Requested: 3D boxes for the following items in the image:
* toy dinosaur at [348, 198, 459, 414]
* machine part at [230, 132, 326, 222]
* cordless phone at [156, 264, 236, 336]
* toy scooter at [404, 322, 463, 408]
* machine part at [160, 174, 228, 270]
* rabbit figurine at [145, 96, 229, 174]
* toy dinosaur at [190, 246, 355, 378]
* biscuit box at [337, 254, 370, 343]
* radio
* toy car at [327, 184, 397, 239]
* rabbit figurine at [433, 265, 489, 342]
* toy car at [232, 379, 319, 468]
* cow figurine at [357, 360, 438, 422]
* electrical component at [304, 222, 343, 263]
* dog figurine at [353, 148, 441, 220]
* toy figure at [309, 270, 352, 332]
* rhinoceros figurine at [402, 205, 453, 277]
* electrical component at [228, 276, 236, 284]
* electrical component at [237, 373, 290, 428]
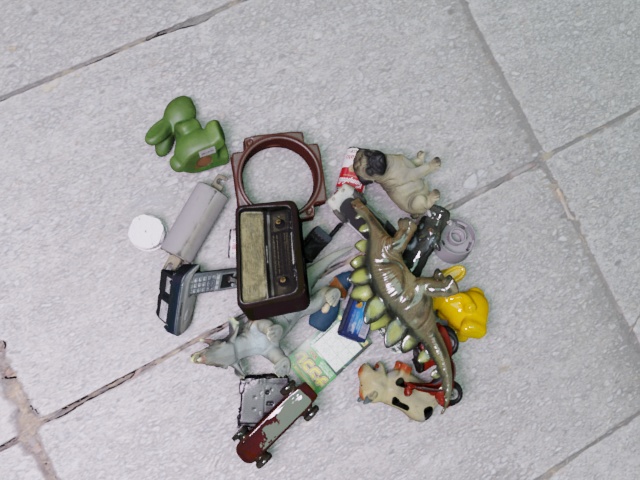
[{"bbox_3d":[0.177,0.118,1.110,0.198,0.105,0.471,-32,80,1],"label":"toy dinosaur"},{"bbox_3d":[-0.092,-0.134,1.204,0.201,0.087,0.201,-8,86,-8],"label":"machine part"},{"bbox_3d":[-0.250,0.120,1.160,0.184,0.089,0.146,-4,113,-41],"label":"cordless phone"},{"bbox_3d":[0.235,0.273,1.152,0.135,0.075,0.183,-5,87,-21],"label":"toy scooter"},{"bbox_3d":[-0.274,-0.038,1.171,0.079,0.079,0.243,28,82,-5],"label":"machine part"},{"bbox_3d":[-0.297,-0.232,1.185,0.159,0.121,0.170,-27,71,-3],"label":"rabbit figurine"},{"bbox_3d":[-0.090,0.155,1.151,0.405,0.192,0.131,-45,121,-27],"label":"toy dinosaur"},{"bbox_3d":[0.102,0.128,1.211,0.059,0.063,0.202,24,76,-7],"label":"biscuit box"},{"bbox_3d":[-0.095,0.036,1.064,0.131,0.073,0.230,-8,61,3],"label":"radio"},{"bbox_3d":[0.101,-0.044,1.212,0.073,0.056,0.201,-45,119,8],"label":"toy car"},{"bbox_3d":[0.292,0.136,1.220,0.173,0.122,0.162,18,78,-6],"label":"rabbit figurine"},{"bbox_3d":[-0.090,0.377,1.114,0.202,0.053,0.089,-44,83,-6],"label":"toy car"},{"bbox_3d":[0.168,0.338,1.203,0.195,0.085,0.127,34,74,-5],"label":"cow figurine"},{"bbox_3d":[-0.002,-0.004,1.210,0.048,0.075,0.119,40,84,-5],"label":"electrical component"},{"bbox_3d":[0.160,-0.123,1.212,0.191,0.121,0.172,-6,101,-17],"label":"dog figurine"},{"bbox_3d":[0.029,0.131,1.207,0.058,0.064,0.154,34,77,-15],"label":"toy figure"},{"bbox_3d":[0.229,0.008,1.216,0.073,0.112,0.190,27,99,-4],"label":"rhinoceros figurine"},{"bbox_3d":[-0.142,0.078,1.175,0.102,0.045,0.078,31,92,-46],"label":"electrical component"},{"bbox_3d":[-0.112,0.349,1.169,0.134,0.058,0.114,2,86,-8],"label":"electrical component"}]
